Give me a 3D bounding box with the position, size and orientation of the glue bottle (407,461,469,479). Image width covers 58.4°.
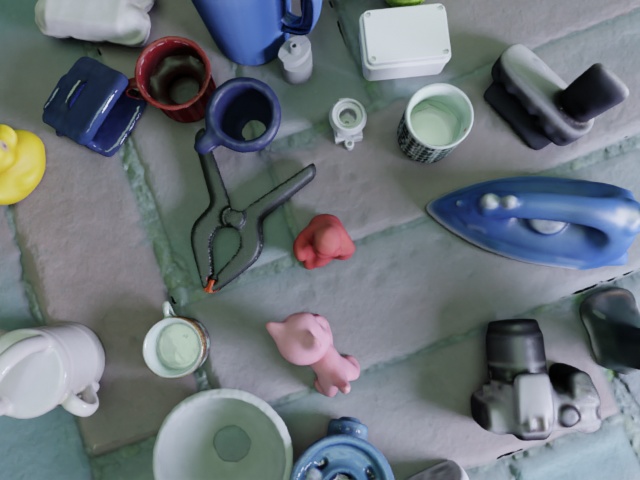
[{"bbox_3d":[0.145,0.302,0.651,0.078,0.173,0.037,-22,85,-2],"label":"glue bottle"}]

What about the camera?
[{"bbox_3d":[0.261,0.166,0.699,0.143,0.101,0.137,-4,85,-1],"label":"camera"}]

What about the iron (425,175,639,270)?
[{"bbox_3d":[0.267,-0.032,0.695,0.258,0.141,0.119,6,85,0],"label":"iron"}]

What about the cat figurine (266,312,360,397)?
[{"bbox_3d":[-0.006,0.135,0.691,0.067,0.117,0.128,-39,86,-3],"label":"cat figurine"}]

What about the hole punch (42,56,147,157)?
[{"bbox_3d":[-0.295,-0.173,0.728,0.101,0.091,0.109,30,86,2],"label":"hole punch"}]

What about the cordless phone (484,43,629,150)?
[{"bbox_3d":[0.286,-0.192,0.687,0.147,0.185,0.094,43,86,3],"label":"cordless phone"}]

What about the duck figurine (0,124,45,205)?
[{"bbox_3d":[-0.404,-0.098,0.724,0.077,0.086,0.105,23,86,2],"label":"duck figurine"}]

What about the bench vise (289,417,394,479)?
[{"bbox_3d":[0.029,0.318,0.625,0.121,0.219,0.207,-7,85,-1],"label":"bench vise"}]

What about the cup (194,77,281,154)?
[{"bbox_3d":[-0.102,-0.139,0.725,0.118,0.095,0.091,-38,86,-3],"label":"cup"}]

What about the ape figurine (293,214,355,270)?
[{"bbox_3d":[0.007,0.003,0.715,0.078,0.092,0.076,17,85,1],"label":"ape figurine"}]

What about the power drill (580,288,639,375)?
[{"bbox_3d":[0.385,0.103,0.651,0.075,0.208,0.230,-19,85,-1],"label":"power drill"}]

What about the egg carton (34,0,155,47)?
[{"bbox_3d":[-0.293,-0.311,0.751,0.150,0.069,0.107,6,85,0],"label":"egg carton"}]

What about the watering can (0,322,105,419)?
[{"bbox_3d":[-0.336,0.148,0.650,0.173,0.194,0.101,12,85,1],"label":"watering can"}]

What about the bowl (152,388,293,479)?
[{"bbox_3d":[-0.113,0.261,0.702,0.167,0.074,0.167,0,85,0],"label":"bowl"}]
